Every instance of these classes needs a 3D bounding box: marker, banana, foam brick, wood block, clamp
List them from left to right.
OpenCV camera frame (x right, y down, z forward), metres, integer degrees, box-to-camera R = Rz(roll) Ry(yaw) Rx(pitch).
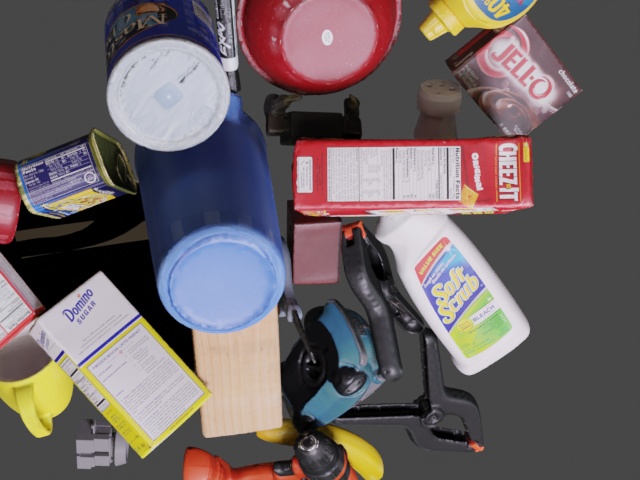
[{"bbox_3d":[-0.087,-0.191,1.003,0.020,0.020,0.121,-7,124,-8],"label":"marker"},{"bbox_3d":[-0.094,0.103,1.151,0.090,0.091,0.206,-6,124,-8],"label":"wood block"},{"bbox_3d":[-0.007,0.001,1.126,0.051,0.053,0.078,-4,122,-10],"label":"foam brick"},{"bbox_3d":[0.014,0.258,1.307,0.197,0.037,0.070,34,110,-29],"label":"banana"},{"bbox_3d":[0.062,0.064,1.145,0.039,0.120,0.171,-22,114,22],"label":"clamp"},{"bbox_3d":[0.135,0.197,1.293,0.209,0.036,0.165,30,112,-29],"label":"clamp"}]

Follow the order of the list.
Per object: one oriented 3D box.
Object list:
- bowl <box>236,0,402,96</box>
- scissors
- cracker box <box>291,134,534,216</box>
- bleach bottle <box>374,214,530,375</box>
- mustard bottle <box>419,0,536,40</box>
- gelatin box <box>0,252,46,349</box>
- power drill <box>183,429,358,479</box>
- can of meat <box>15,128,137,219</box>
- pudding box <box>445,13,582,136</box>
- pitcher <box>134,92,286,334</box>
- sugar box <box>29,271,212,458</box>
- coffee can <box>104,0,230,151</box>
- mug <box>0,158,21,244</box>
[{"bbox_3d":[0.004,-0.198,0.997,0.162,0.055,0.162,-5,123,-8],"label":"bowl"},{"bbox_3d":[-0.030,0.052,1.079,0.016,0.202,0.096,-6,100,-12],"label":"scissors"},{"bbox_3d":[0.083,-0.060,1.014,0.213,0.164,0.072,-1,90,2],"label":"cracker box"},{"bbox_3d":[0.130,0.037,1.174,0.103,0.068,0.250,-35,121,11],"label":"bleach bottle"},{"bbox_3d":[0.171,-0.255,0.994,0.192,0.058,0.096,-39,125,14],"label":"mustard bottle"},{"bbox_3d":[-0.335,0.061,1.086,0.073,0.030,0.089,-40,91,14],"label":"gelatin box"},{"bbox_3d":[-0.059,0.265,1.231,0.188,0.057,0.184,-5,151,12],"label":"power drill"},{"bbox_3d":[-0.231,-0.060,1.012,0.084,0.102,0.057,-21,84,5],"label":"can of meat"},{"bbox_3d":[0.194,-0.165,1.069,0.090,0.039,0.113,-38,122,13],"label":"pudding box"},{"bbox_3d":[-0.103,-0.015,0.979,0.145,0.243,0.149,-21,123,3],"label":"pitcher"},{"bbox_3d":[-0.205,0.127,1.097,0.176,0.093,0.048,47,143,3],"label":"sugar box"},{"bbox_3d":[-0.138,-0.156,0.942,0.102,0.140,0.103,-6,124,-9],"label":"coffee can"},{"bbox_3d":[-0.333,-0.031,1.016,0.081,0.093,0.117,7,128,-22],"label":"mug"}]
